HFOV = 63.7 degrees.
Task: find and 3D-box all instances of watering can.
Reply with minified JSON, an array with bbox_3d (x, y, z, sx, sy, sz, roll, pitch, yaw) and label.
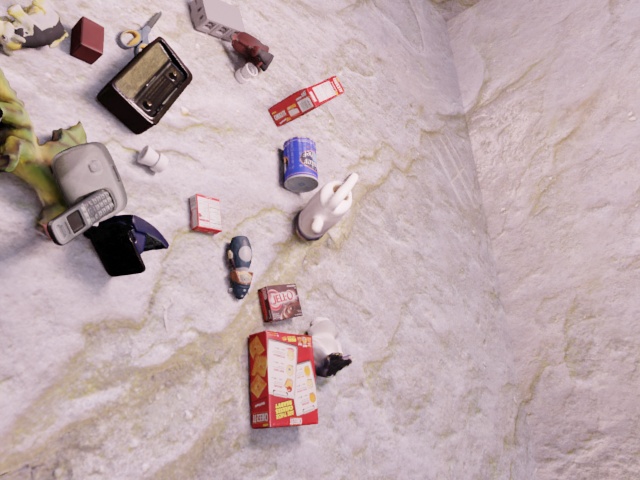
[{"bbox_3d":[0.004,-0.074,1.465,0.104,0.220,0.355,41,41,-4],"label":"watering can"}]

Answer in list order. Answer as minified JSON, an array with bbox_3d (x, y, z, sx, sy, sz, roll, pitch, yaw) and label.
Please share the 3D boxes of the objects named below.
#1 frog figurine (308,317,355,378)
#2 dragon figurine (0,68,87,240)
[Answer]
[{"bbox_3d":[0.004,0.284,1.387,0.137,0.121,0.162,7,30,-41],"label":"frog figurine"},{"bbox_3d":[-0.542,-0.204,0.972,0.242,0.121,0.414,15,60,-67],"label":"dragon figurine"}]
